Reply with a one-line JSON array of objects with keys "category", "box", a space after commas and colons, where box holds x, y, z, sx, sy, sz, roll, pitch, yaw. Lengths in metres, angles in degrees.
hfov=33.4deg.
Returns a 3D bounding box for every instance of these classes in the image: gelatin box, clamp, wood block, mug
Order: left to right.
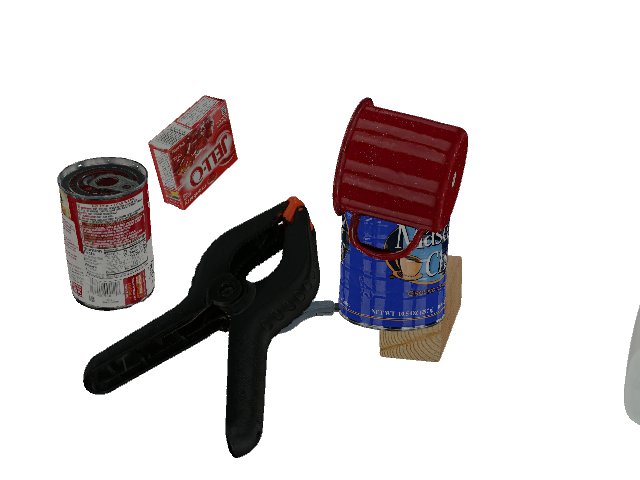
[{"category": "gelatin box", "box": [-0.119, -0.085, 1.021, 0.030, 0.073, 0.089, 21, 50, 28]}, {"category": "clamp", "box": [-0.046, 0.048, 0.630, 0.120, 0.171, 0.039, 29, -24, 28]}, {"category": "mug", "box": [0.059, -0.042, 0.804, 0.081, 0.117, 0.093, 15, -3, 14]}, {"category": "wood block", "box": [0.155, 0.097, 1.612, 0.091, 0.090, 0.205, 4, 20, 15]}]

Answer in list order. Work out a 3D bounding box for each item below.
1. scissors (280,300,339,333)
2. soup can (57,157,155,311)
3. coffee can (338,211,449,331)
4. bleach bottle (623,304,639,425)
[{"category": "scissors", "box": [-0.003, 0.083, 1.186, 0.202, 0.016, 0.096, 3, 22, 2]}, {"category": "soup can", "box": [-0.165, -0.005, 0.830, 0.068, 0.102, 0.068, 0, 30, 0]}, {"category": "coffee can", "box": [0.070, 0.002, 1.003, 0.103, 0.140, 0.103, 1, 16, -1]}, {"category": "bleach bottle", "box": [0.279, 0.058, 0.759, 0.103, 0.068, 0.250, 11, 22, 19]}]
